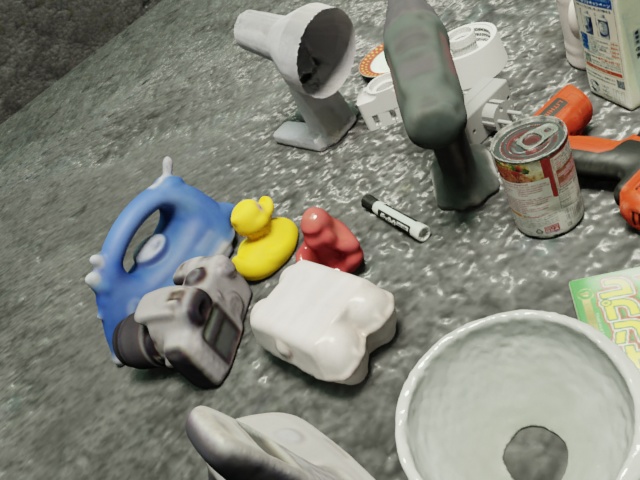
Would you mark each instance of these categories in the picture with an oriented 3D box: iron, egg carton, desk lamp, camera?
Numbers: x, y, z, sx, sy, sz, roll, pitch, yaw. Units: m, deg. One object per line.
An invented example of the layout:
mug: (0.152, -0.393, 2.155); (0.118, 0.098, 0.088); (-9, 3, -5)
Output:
iron: (-0.224, 0.019, 0.746); (0.118, 0.142, 0.259); (2, 48, 38)
egg carton: (0.000, 0.080, 0.572); (0.149, 0.070, 0.107); (14, 56, 45)
desk lamp: (-0.028, -0.240, 0.841); (0.202, 0.214, 0.118); (19, 60, 47)
camera: (-0.168, 0.089, 0.658); (0.136, 0.101, 0.143); (-13, 40, 24)

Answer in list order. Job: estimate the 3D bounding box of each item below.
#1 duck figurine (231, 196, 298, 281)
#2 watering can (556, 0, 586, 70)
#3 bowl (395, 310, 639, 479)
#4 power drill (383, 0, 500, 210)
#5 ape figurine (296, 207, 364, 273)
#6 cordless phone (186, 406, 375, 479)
duck figurine: (-0.082, -0.008, 0.721); (0.077, 0.086, 0.105); (8, 52, 41)
watering can: (0.331, -0.318, 0.684); (0.100, 0.195, 0.173); (-10, 42, 27)
bowl: (0.141, 0.136, 0.400); (0.167, 0.075, 0.167); (-20, 38, 17)
power drill: (0.127, -0.146, 0.623); (0.075, 0.209, 0.229); (-19, 38, 17)
ape figurine: (0.006, 0.002, 0.639); (0.077, 0.092, 0.076); (-3, 46, 34)
cordless phone: (-0.045, 0.155, 0.420); (0.094, 0.186, 0.147); (-47, 39, -19)
